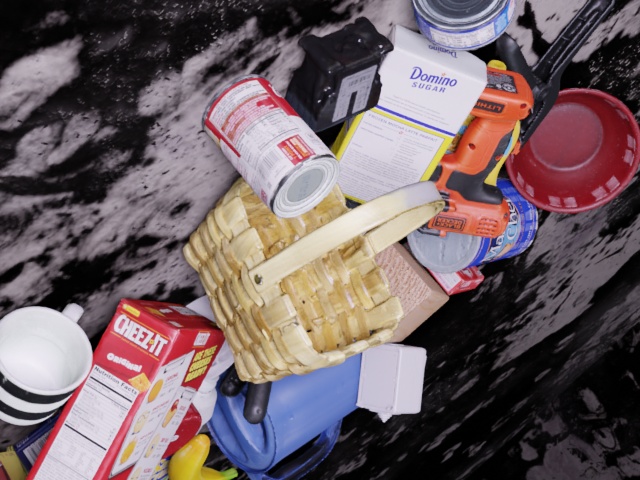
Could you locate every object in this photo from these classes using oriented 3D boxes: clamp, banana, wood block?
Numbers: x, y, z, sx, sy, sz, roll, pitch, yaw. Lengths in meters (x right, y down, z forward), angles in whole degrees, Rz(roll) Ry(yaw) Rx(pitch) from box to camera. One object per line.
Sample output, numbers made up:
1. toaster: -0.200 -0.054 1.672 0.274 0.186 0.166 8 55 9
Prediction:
1. clamp: 0.242 -0.179 1.173 0.164 0.036 0.210 -29 151 -21
2. banana: -0.146 0.266 1.248 0.069 0.037 0.198 -37 160 -10
3. clamp: -0.058 0.117 1.166 0.039 0.120 0.171 19 100 -27
4. wood block: 0.081 0.060 1.251 0.090 0.091 0.206 -42 169 6

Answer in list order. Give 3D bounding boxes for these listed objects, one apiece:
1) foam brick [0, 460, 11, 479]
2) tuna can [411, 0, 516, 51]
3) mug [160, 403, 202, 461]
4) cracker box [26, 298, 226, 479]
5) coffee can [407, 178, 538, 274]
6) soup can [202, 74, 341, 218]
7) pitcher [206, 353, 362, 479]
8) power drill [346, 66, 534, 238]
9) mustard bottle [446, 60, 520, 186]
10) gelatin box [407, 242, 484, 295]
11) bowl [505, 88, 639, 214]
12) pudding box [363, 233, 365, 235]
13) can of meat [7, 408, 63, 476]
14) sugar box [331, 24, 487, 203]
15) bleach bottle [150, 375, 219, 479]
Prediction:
1. foam brick: -0.321 0.195 0.961 0.051 0.078 0.053 -30 153 -20
2. tuna can: 0.118 -0.202 0.883 0.086 0.086 0.033 -38 156 -3
3. mug: -0.186 0.193 1.152 0.093 0.081 0.117 -12 145 -47
4. cracker box: -0.183 0.163 1.006 0.214 0.072 0.164 -62 168 0
5. coffee can: 0.186 -0.020 1.294 0.140 0.103 0.103 -11 144 -49
6. soup can: -0.039 -0.075 0.855 0.068 0.102 0.068 -31 153 -18
7. pitcher: -0.016 0.193 1.338 0.242 0.145 0.149 -23 152 -40
8. power drill: 0.120 -0.088 1.069 0.184 0.057 0.188 8 130 -9
9. mustard bottle: 0.158 -0.104 1.130 0.096 0.058 0.192 3 130 -16
10. gelatin box: 0.159 0.026 1.347 0.030 0.089 0.073 -47 160 22
11. bowl: 0.301 -0.115 1.288 0.162 0.162 0.055 -50 -165 23
12. pudding box: -0.007 0.001 1.127 0.113 0.039 0.090 -3 140 -51
13. can of meat: -0.265 0.220 1.117 0.084 0.057 0.102 -38 157 -8
14. sugar box: 0.074 -0.106 0.988 0.093 0.048 0.176 20 129 -11
15. bleach bottle: -0.198 0.241 1.250 0.102 0.068 0.251 -5 137 -55
